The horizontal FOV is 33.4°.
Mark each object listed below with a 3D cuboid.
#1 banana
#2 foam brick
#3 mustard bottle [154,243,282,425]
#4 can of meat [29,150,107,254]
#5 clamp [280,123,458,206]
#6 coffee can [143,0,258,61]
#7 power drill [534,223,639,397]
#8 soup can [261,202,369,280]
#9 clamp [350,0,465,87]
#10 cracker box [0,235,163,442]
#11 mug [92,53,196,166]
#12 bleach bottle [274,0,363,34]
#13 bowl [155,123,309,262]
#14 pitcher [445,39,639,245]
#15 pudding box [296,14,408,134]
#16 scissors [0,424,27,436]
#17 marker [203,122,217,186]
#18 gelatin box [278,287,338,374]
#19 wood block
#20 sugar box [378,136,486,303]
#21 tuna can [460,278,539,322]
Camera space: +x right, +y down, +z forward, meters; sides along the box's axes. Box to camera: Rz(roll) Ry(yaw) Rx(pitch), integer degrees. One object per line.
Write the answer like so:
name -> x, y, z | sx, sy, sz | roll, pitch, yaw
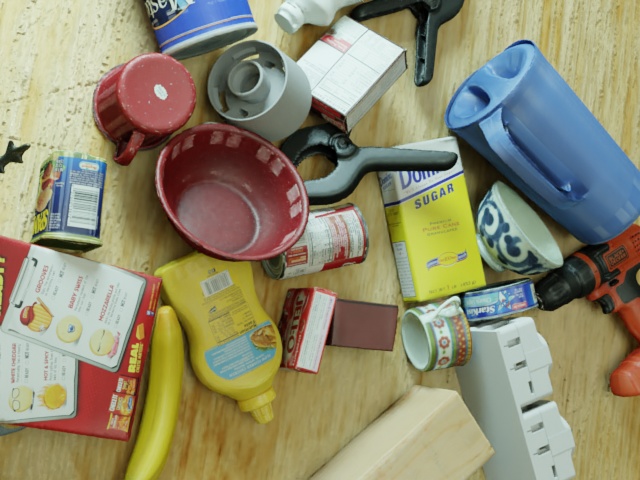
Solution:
banana -> -0.161, 0.165, 1.061 | 0.037, 0.069, 0.198 | 10, 84, 6
foam brick -> 0.038, 0.093, 1.163 | 0.078, 0.053, 0.051 | 8, 84, -23
mustard bottle -> -0.092, 0.101, 1.100 | 0.096, 0.058, 0.191 | -25, 97, -26
can of meat -> -0.239, -0.035, 1.019 | 0.057, 0.102, 0.084 | 8, 81, -24
clamp -> 0.034, -0.092, 1.156 | 0.209, 0.036, 0.165 | -39, 72, -17
coffee can -> -0.133, -0.264, 1.080 | 0.102, 0.103, 0.140 | -21, 95, -24
power drill -> 0.358, 0.094, 1.305 | 0.184, 0.057, 0.187 | -29, 99, -23
soup can -> -0.007, 0.001, 1.140 | 0.102, 0.069, 0.068 | -11, 91, -24
clamp -> 0.109, -0.275, 1.227 | 0.120, 0.039, 0.171 | 35, 69, -24
cracker box -> -0.265, 0.090, 0.990 | 0.213, 0.072, 0.164 | 18, 78, -38
mug -> -0.177, -0.129, 1.063 | 0.093, 0.082, 0.117 | 27, 76, -21
bleach bottle -> 0.049, -0.312, 1.183 | 0.102, 0.068, 0.250 | 42, 72, 4
bowl -> -0.094, -0.036, 1.068 | 0.162, 0.055, 0.162 | 14, 54, -19
pitcher -> 0.269, -0.100, 1.236 | 0.242, 0.145, 0.149 | 41, 77, -20
pudding box -> 0.028, -0.182, 1.160 | 0.090, 0.039, 0.113 | 35, 72, 20
scissors -> -0.324, 0.202, 1.012 | 0.096, 0.016, 0.202 | 19, 79, -22
marker -> -0.115, -0.063, 1.122 | 0.020, 0.020, 0.121 | 3, 85, -24
gelatin box -> -0.018, 0.095, 1.126 | 0.030, 0.073, 0.089 | 17, 80, -22
wood block -> 0.075, 0.257, 1.148 | 0.205, 0.091, 0.090 | -38, 103, -22
sugar box -> 0.126, -0.024, 1.214 | 0.093, 0.048, 0.176 | -12, 93, -24
tuna can -> 0.204, 0.068, 1.222 | 0.086, 0.086, 0.034 | -13, 90, -25
